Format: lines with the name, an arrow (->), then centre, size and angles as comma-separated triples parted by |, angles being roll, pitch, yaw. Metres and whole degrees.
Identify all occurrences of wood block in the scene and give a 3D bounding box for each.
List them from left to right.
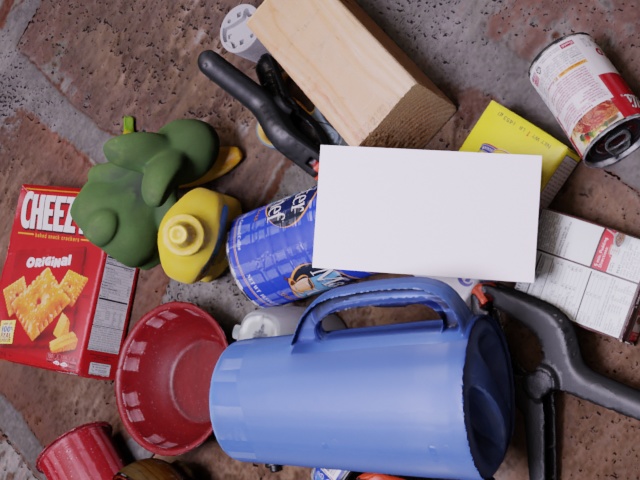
wood block -> 0.029, -0.175, 1.069 | 0.090, 0.090, 0.206 | -47, 58, 16

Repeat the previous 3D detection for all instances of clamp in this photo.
clamp -> -0.050, -0.133, 1.080 | 0.171, 0.120, 0.039 | 53, 125, 24
clamp -> 0.202, 0.118, 0.896 | 0.165, 0.036, 0.210 | -37, 70, 31

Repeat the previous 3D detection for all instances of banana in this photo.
banana -> -0.174, -0.093, 1.220 | 0.198, 0.037, 0.069 | 19, 93, 35

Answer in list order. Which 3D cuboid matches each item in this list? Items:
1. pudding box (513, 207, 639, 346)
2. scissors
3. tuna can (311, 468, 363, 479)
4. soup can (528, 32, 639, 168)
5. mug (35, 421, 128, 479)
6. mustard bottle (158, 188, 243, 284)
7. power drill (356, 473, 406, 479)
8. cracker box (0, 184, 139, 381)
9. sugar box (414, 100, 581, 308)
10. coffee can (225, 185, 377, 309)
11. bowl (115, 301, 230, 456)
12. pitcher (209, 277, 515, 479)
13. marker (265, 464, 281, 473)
pudding box -> 0.230, 0.030, 0.920 | 0.114, 0.039, 0.090 | 22, 95, 38
scissors -> -0.002, -0.097, 1.119 | 0.096, 0.016, 0.202 | -45, 59, 20
tuna can -> 0.035, 0.205, 0.984 | 0.034, 0.086, 0.086 | 40, 102, 32
soup can -> 0.235, -0.123, 0.933 | 0.069, 0.068, 0.102 | -38, 61, 21
mug -> -0.254, 0.266, 1.172 | 0.081, 0.093, 0.117 | 53, 139, 25
mustard bottle -> -0.122, -0.004, 1.074 | 0.058, 0.191, 0.096 | 21, 91, 4
power drill -> 0.076, 0.306, 0.918 | 0.184, 0.057, 0.187 | 18, 73, -7
cracker box -> -0.298, 0.047, 1.252 | 0.164, 0.072, 0.213 | 6, 82, 34
sugar box -> 0.150, -0.029, 0.983 | 0.093, 0.048, 0.176 | 39, 100, 32
coffee can -> -0.007, 0.001, 1.047 | 0.141, 0.102, 0.103 | -20, 69, 29
bowl -> -0.142, 0.148, 1.134 | 0.162, 0.055, 0.162 | -8, 75, 32
pitcher -> 0.031, 0.123, 0.891 | 0.243, 0.144, 0.149 | -5, 68, 26
marker -> -0.052, 0.176, 1.090 | 0.020, 0.020, 0.121 | -17, 70, 30
